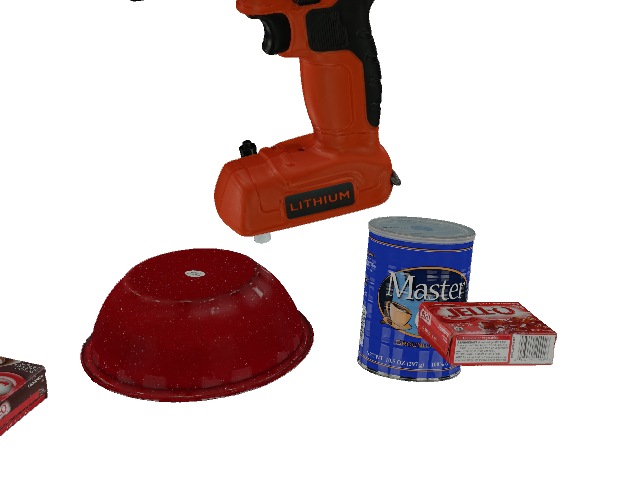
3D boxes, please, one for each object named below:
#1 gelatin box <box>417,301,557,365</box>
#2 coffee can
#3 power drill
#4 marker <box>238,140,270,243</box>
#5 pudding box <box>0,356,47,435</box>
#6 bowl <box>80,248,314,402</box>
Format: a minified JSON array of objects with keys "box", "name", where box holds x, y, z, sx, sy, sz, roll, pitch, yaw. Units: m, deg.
[{"box":[0.129,0.072,0.841,0.089,0.030,0.073,1,15,-15],"name":"gelatin box"},{"box":[0.092,0.054,1.036,0.103,0.140,0.103,4,11,-1],"name":"coffee can"},{"box":[-0.024,-0.096,0.575,0.184,0.188,0.057,-13,38,-18],"name":"power drill"},{"box":[-0.072,-0.053,1.169,0.020,0.121,0.020,-6,29,3],"name":"marker"},{"box":[-0.316,0.137,0.952,0.114,0.039,0.090,7,22,20],"name":"pudding box"},{"box":[-0.086,0.047,0.732,0.162,0.055,0.162,-2,22,1],"name":"bowl"}]
